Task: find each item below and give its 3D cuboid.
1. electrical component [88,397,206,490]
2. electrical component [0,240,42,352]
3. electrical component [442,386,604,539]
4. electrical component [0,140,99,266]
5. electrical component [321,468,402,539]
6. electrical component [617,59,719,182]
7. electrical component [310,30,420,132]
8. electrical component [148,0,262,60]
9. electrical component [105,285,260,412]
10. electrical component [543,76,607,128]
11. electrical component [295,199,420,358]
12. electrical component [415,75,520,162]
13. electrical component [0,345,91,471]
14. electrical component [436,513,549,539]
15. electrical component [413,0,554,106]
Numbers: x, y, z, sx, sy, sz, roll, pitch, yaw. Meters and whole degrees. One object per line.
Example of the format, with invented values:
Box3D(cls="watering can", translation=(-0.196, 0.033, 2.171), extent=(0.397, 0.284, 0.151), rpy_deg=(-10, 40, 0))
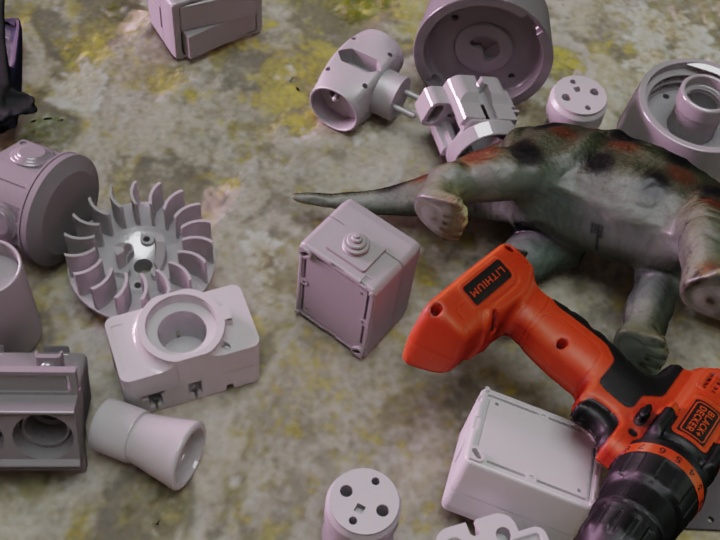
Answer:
Box3D(cls="electrical component", translation=(-0.134, 0.105, 0.666), extent=(0.065, 0.044, 0.044), rpy_deg=(18, 56, 13))
Box3D(cls="electrical component", translation=(-0.243, 0.008, 0.700), extent=(0.044, 0.077, 0.079), rpy_deg=(-26, 61, -21))
Box3D(cls="electrical component", translation=(0.105, 0.127, 0.657), extent=(0.096, 0.061, 0.061), rpy_deg=(21, 42, 2))
Box3D(cls="electrical component", translation=(-0.220, -0.047, 0.739), extent=(0.051, 0.080, 0.080), rpy_deg=(20, 56, 15))
Box3D(cls="electrical component", translation=(0.000, 0.147, 0.638), extent=(0.045, 0.055, 0.045), rpy_deg=(3, 55, -4))
Box3D(cls="electrical component", translation=(0.262, -0.118, 0.841), extent=(0.108, 0.060, 0.108), rpy_deg=(2, 56, -3))
Box3D(cls="electrical component", translation=(0.014, -0.142, 0.846), extent=(0.079, 0.043, 0.077), rpy_deg=(27, 58, 13))
Box3D(cls="electrical component", translation=(-0.119, -0.220, 0.877), extent=(0.096, 0.061, 0.061), rpy_deg=(-24, 61, -20))
Box3D(cls="electrical component", translation=(-0.114, 0.050, 0.695), extent=(0.089, 0.055, 0.050), rpy_deg=(-15, 58, -15))
Box3D(cls="electrical component", translation=(0.165, -0.117, 0.835), extent=(0.045, 0.055, 0.045), rpy_deg=(2, 55, -3))
Box3D(cls="electrical component", translation=(0.000, 0.000, 0.715), extent=(0.062, 0.096, 0.061), rpy_deg=(34, 58, 17))
Box3D(cls="electrical component", translation=(0.087, -0.109, 0.820), extent=(0.078, 0.058, 0.057), rpy_deg=(-1, 56, -28))
Box3D(cls="electrical component", translation=(-0.230, 0.083, 0.656), extent=(0.121, 0.078, 0.063), rpy_deg=(1, 33, -4))
Box3D(cls="electrical component", translation=(0.069, 0.180, 0.621), extent=(0.078, 0.057, 0.058), rpy_deg=(-13, 58, -14))
Box3D(cls="electrical component", translation=(0.099, -0.186, 0.849), extent=(0.108, 0.108, 0.060), rpy_deg=(10, 49, 2))
